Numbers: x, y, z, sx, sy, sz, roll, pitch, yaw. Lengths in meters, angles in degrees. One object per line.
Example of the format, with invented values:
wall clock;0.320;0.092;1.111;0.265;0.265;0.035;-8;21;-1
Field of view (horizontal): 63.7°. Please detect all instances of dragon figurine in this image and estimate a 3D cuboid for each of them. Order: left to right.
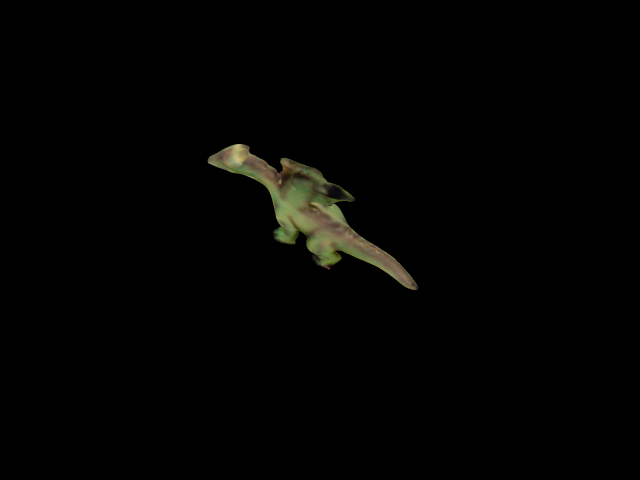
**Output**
dragon figurine;0.003;-0.043;0.850;0.411;0.123;0.240;28;-12;7
